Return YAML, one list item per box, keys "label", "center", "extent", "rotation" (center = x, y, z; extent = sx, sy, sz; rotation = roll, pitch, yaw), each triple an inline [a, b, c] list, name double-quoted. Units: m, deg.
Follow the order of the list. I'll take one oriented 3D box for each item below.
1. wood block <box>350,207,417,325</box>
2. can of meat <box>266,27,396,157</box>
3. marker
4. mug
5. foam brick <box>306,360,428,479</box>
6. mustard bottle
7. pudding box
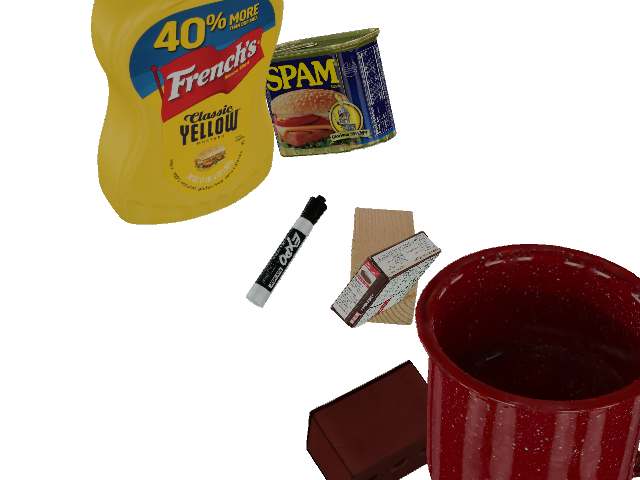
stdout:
- label: "wood block"
  center: [0.091, 0.034, 1.557]
  extent: [0.091, 0.090, 0.206]
  rotation: [4, 24, 0]
- label: "can of meat"
  center: [0.004, -0.114, 0.832]
  extent: [0.102, 0.084, 0.057]
  rotation: [-1, 21, 36]
- label: "marker"
  center: [-0.030, 0.008, 1.002]
  extent: [0.020, 0.121, 0.020]
  rotation: [30, -15, 9]
- label: "mug"
  center: [0.094, 0.062, 0.408]
  extent: [0.117, 0.081, 0.093]
  rotation: [6, 37, 12]
- label: "foam brick"
  center: [0.036, 0.124, 0.681]
  extent: [0.078, 0.051, 0.053]
  rotation: [-25, -32, -21]
- label: "mustard bottle"
  center: [-0.065, -0.097, 0.532]
  extent: [0.096, 0.192, 0.058]
  rotation: [-19, 51, -24]
- label: "pudding box"
  center: [0.074, 0.043, 1.192]
  extent: [0.113, 0.039, 0.090]
  rotation: [-26, -24, -50]
